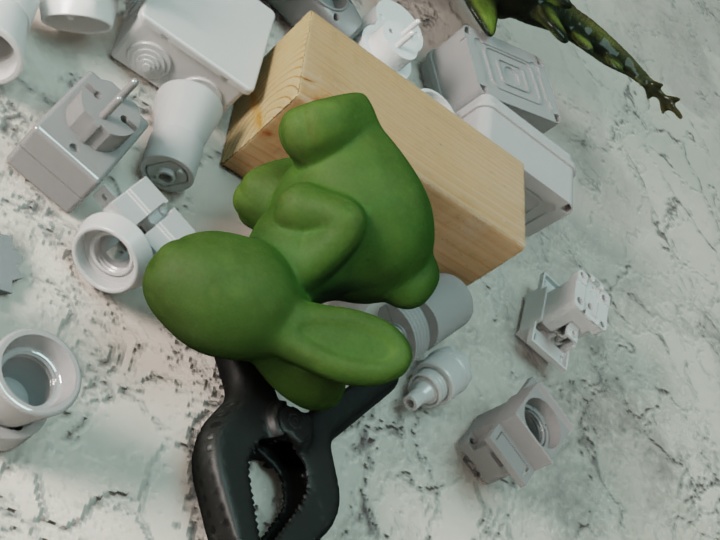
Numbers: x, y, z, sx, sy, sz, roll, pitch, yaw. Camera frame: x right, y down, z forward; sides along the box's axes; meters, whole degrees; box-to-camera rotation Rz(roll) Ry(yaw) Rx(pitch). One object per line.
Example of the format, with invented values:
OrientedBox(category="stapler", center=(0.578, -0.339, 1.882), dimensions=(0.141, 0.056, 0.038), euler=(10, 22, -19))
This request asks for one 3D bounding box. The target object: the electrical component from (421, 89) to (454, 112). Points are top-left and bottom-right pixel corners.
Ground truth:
OrientedBox(category="electrical component", center=(0.043, -0.110, 0.848), dimensions=(0.045, 0.055, 0.045), euler=(25, 48, -32))

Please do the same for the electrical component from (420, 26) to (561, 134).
OrientedBox(category="electrical component", center=(0.115, -0.157, 0.953), dimensions=(0.113, 0.057, 0.078), euler=(12, 56, -41))

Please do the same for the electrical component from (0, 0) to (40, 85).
OrientedBox(category="electrical component", center=(-0.211, -0.145, 0.628), dimensions=(0.044, 0.044, 0.065), euler=(31, 40, -27))

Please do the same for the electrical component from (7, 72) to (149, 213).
OrientedBox(category="electrical component", center=(-0.152, -0.083, 0.615), dimensions=(0.047, 0.077, 0.065), euler=(43, 41, -15))

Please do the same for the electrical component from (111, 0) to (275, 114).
OrientedBox(category="electrical component", center=(-0.113, -0.160, 0.730), dimensions=(0.100, 0.048, 0.099), euler=(33, 44, -25))

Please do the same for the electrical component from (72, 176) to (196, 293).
OrientedBox(category="electrical component", center=(-0.132, -0.017, 0.616), dimensions=(0.066, 0.048, 0.055), euler=(49, 32, -8))

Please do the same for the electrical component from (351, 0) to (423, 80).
OrientedBox(category="electrical component", center=(0.021, -0.172, 0.854), dimensions=(0.052, 0.074, 0.138), euler=(41, 41, -17))

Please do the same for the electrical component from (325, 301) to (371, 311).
OrientedBox(category="electrical component", center=(0.000, 0.000, 0.716), dimensions=(0.040, 0.078, 0.040), euler=(19, 46, -20))

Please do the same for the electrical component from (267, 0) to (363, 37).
OrientedBox(category="electrical component", center=(-0.033, -0.218, 0.855), dimensions=(0.077, 0.044, 0.079), euler=(45, 40, -13))

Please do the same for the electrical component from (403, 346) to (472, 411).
OrientedBox(category="electrical component", center=(0.051, 0.079, 0.743), dimensions=(0.061, 0.035, 0.035), euler=(-32, 88, -49))

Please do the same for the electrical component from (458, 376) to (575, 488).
OrientedBox(category="electrical component", center=(0.107, 0.116, 0.751), dimensions=(0.042, 0.064, 0.081), euler=(53, 39, -3))

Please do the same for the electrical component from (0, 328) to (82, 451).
OrientedBox(category="electrical component", center=(-0.167, 0.059, 0.519), dimensions=(0.045, 0.055, 0.045), euler=(26, 48, -32))

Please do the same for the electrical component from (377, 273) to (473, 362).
OrientedBox(category="electrical component", center=(0.041, 0.035, 0.756), dimensions=(0.081, 0.043, 0.043), euler=(-28, 85, -50))

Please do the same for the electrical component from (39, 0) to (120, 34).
OrientedBox(category="electrical component", center=(-0.157, -0.190, 0.668), dimensions=(0.043, 0.079, 0.077), euler=(24, 68, -82))

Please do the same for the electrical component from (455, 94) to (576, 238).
OrientedBox(category="electrical component", center=(0.115, -0.082, 0.885), dimensions=(0.113, 0.078, 0.057), euler=(32, 48, -27))

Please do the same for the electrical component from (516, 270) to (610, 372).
OrientedBox(category="electrical component", center=(0.165, 0.036, 0.866), dimensions=(0.042, 0.064, 0.081), euler=(40, 41, -19))

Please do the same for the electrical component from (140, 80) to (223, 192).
OrientedBox(category="electrical component", center=(-0.115, -0.083, 0.682), dimensions=(0.044, 0.044, 0.065), euler=(31, 50, -27))
